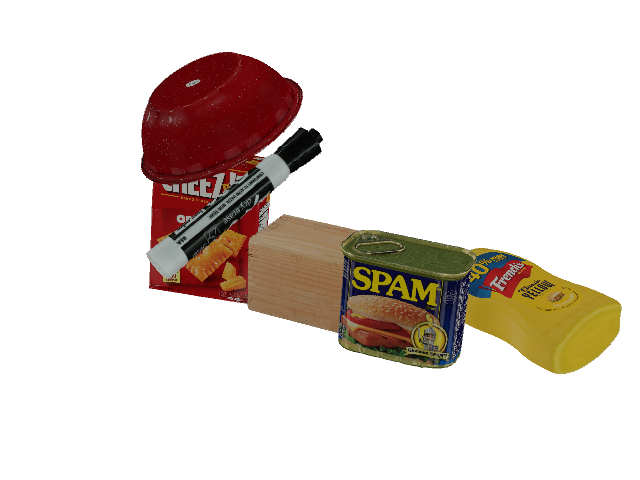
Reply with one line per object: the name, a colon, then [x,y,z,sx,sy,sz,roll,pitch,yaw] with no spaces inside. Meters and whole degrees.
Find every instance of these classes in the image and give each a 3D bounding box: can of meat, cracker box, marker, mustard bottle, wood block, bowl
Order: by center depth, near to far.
marker: [-0.046,-0.023,0.600,0.121,0.020,0.020,-41,13,-16]
can of meat: [0.064,0.046,0.828,0.102,0.084,0.057,12,24,19]
bowl: [-0.100,-0.120,0.949,0.162,0.055,0.162,-20,33,13]
mustard bottle: [0.176,0.053,0.997,0.096,0.058,0.192,-28,38,-31]
wood block: [0.031,0.045,1.174,0.206,0.091,0.090,13,26,23]
cracker box: [-0.163,-0.023,1.572,0.164,0.214,0.072,9,21,10]
